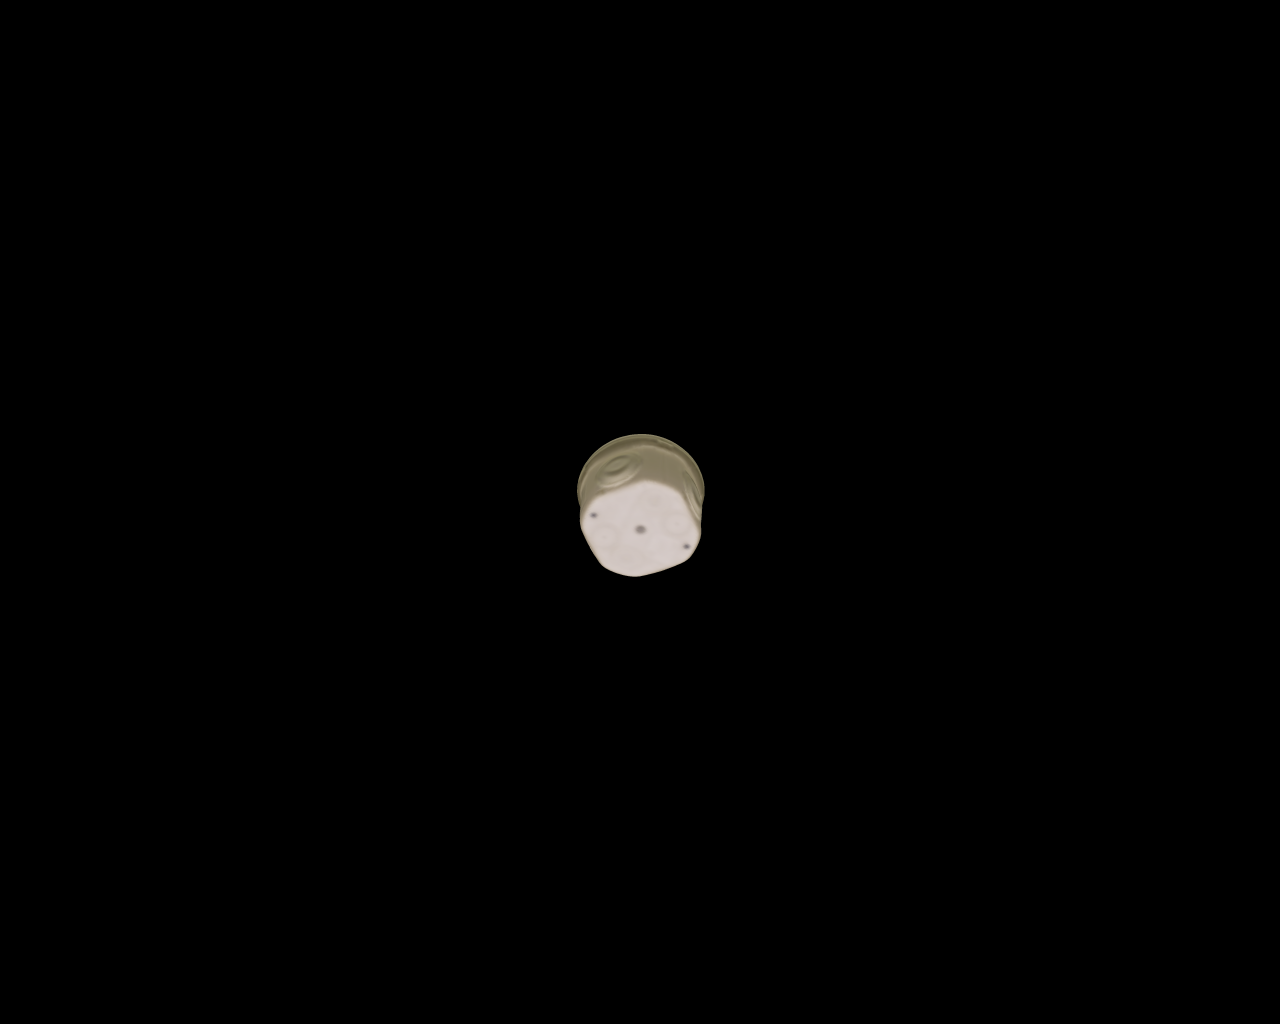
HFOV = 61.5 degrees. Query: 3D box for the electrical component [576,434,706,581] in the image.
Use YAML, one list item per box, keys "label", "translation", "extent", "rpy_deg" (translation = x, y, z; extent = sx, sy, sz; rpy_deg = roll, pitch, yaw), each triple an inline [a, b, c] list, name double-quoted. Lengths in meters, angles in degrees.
- label: "electrical component"
  translation: [0.001, -0.003, 0.650]
  extent: [0.080, 0.080, 0.051]
  rpy_deg: [0, 34, 0]
